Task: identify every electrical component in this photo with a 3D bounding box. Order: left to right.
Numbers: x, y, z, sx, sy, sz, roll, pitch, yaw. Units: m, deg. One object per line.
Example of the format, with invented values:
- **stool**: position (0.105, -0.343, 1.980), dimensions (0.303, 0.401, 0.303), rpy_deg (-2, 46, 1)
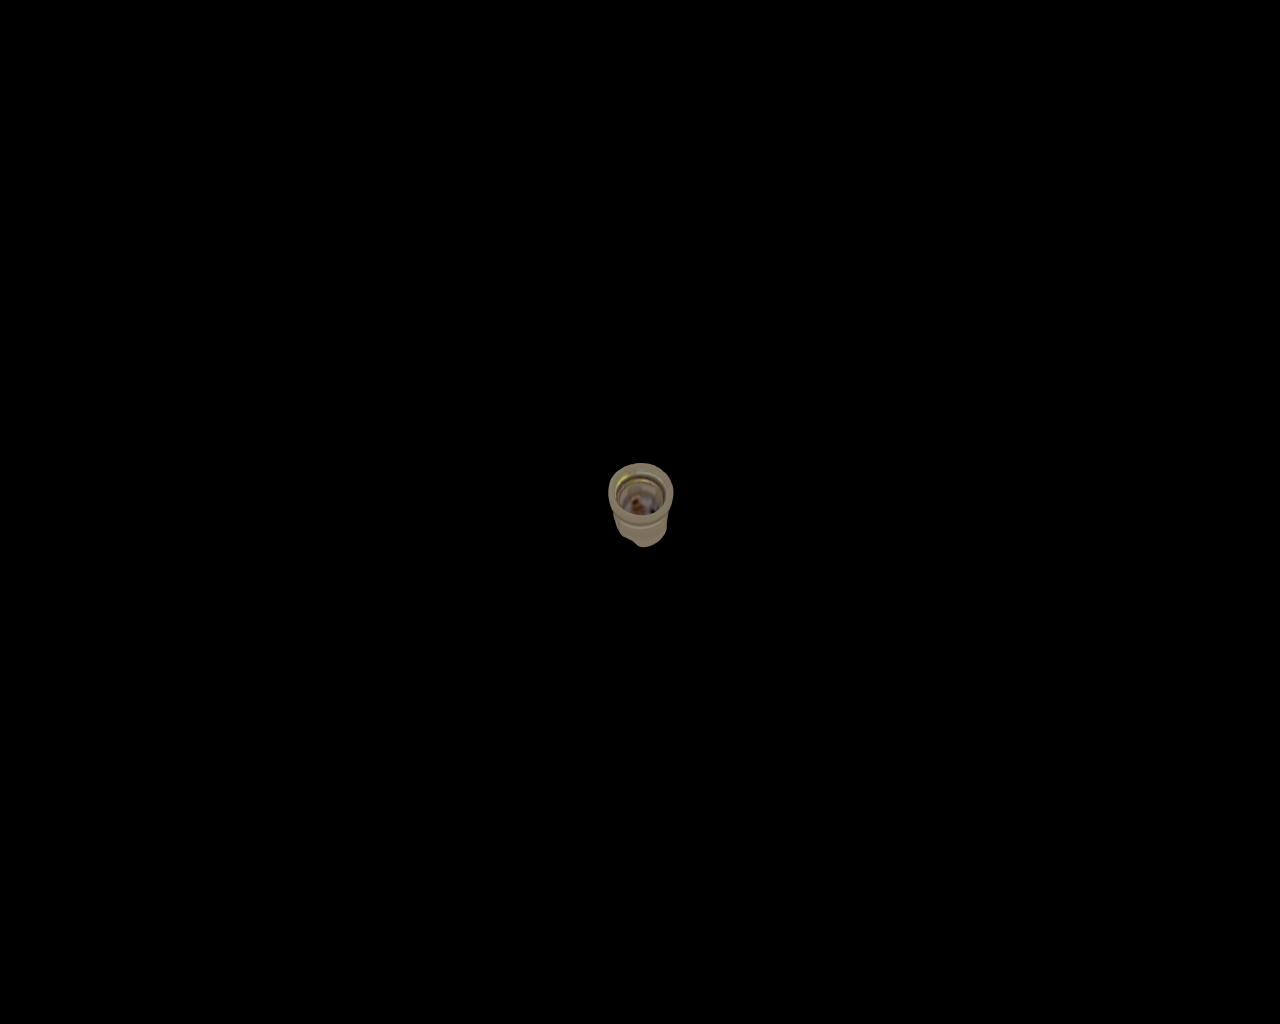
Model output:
- **electrical component**: position (0.001, -0.003, 0.650), dimensions (0.040, 0.040, 0.046), rpy_deg (0, -30, 0)
